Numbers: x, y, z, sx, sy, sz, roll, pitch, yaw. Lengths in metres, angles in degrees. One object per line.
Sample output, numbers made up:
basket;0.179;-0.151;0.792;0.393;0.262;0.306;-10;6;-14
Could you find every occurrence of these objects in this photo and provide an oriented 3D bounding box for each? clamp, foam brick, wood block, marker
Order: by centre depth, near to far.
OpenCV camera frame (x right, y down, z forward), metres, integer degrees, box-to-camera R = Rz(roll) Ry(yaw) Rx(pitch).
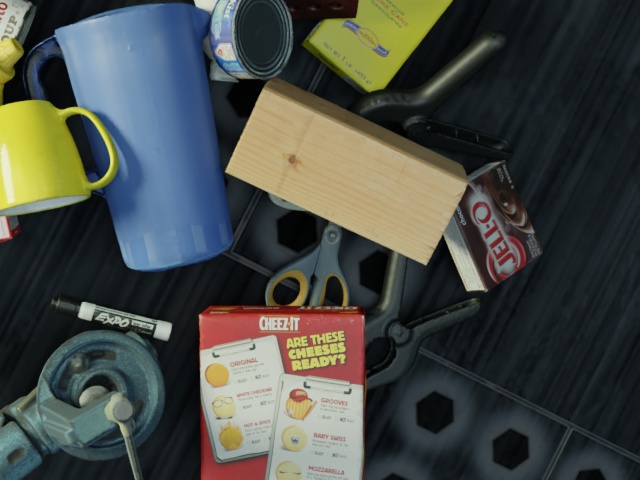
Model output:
wood block;0.027;-0.068;1.013;0.206;0.090;0.091;25;105;-4
foam brick;-0.004;-0.248;1.034;0.078;0.053;0.051;1;74;16
marker;-0.209;0.078;1.068;0.121;0.020;0.020;16;92;-13
clamp;0.098;-0.128;1.071;0.210;0.036;0.164;-11;137;-4
clamp;0.090;0.095;1.121;0.120;0.039;0.171;31;92;-7

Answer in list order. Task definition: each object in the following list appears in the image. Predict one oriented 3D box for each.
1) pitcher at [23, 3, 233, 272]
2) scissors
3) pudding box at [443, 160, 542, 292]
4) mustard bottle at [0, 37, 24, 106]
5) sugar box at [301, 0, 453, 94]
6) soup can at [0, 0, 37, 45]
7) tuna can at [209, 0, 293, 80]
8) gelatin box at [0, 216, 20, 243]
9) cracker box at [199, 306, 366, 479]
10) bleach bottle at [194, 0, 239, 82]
pitcher;-0.168;-0.096;1.010;0.144;0.149;0.243;-22;105;-46
scissors;-0.007;0.001;1.084;0.096;0.016;0.202;0;107;-4
pudding box;0.173;-0.014;1.114;0.089;0.039;0.113;-31;100;-31
mustard bottle;-0.349;-0.125;0.972;0.192;0.058;0.096;-32;100;13
sugar box;0.072;-0.239;1.083;0.093;0.048;0.176;38;88;-12
soup can;-0.325;-0.210;0.993;0.102;0.068;0.068;23;90;-13
tuna can;-0.064;-0.193;0.994;0.085;0.034;0.086;-11;104;-52
gelatin box;-0.311;-0.044;1.008;0.030;0.073;0.089;-13;98;-9
cracker box;-0.035;0.174;1.073;0.164;0.072;0.214;0;95;2
bleach bottle;-0.093;-0.281;1.037;0.102;0.068;0.251;2;97;-16
